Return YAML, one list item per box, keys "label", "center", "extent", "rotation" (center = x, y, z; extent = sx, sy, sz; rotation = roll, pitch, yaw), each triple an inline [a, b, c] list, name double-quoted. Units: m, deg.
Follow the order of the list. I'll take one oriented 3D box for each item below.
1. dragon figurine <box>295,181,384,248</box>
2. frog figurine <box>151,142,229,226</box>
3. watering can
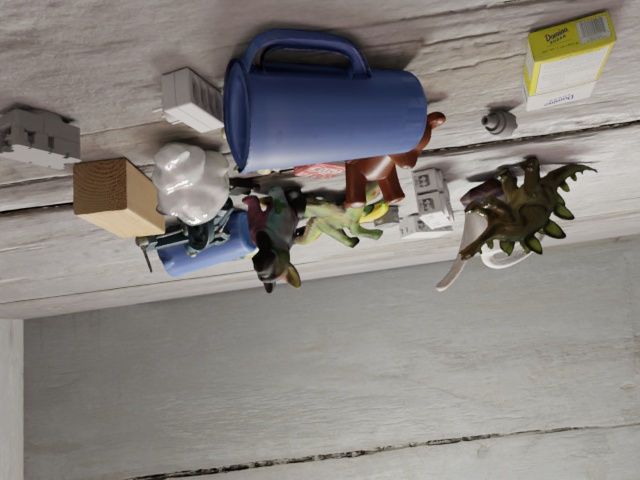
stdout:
- label: "dragon figurine"
  center: [0.004, -0.066, 1.305]
  extent: [0.406, 0.124, 0.240]
  rotation: [-19, 147, 39]
- label: "frog figurine"
  center: [-0.206, -0.100, 0.836]
  extent: [0.139, 0.123, 0.157]
  rotation: [-38, 173, -26]
- label: "watering can"
  center: [0.415, -0.026, 1.289]
  extent: [0.349, 0.223, 0.104]
  rotation: [-24, -173, -11]
